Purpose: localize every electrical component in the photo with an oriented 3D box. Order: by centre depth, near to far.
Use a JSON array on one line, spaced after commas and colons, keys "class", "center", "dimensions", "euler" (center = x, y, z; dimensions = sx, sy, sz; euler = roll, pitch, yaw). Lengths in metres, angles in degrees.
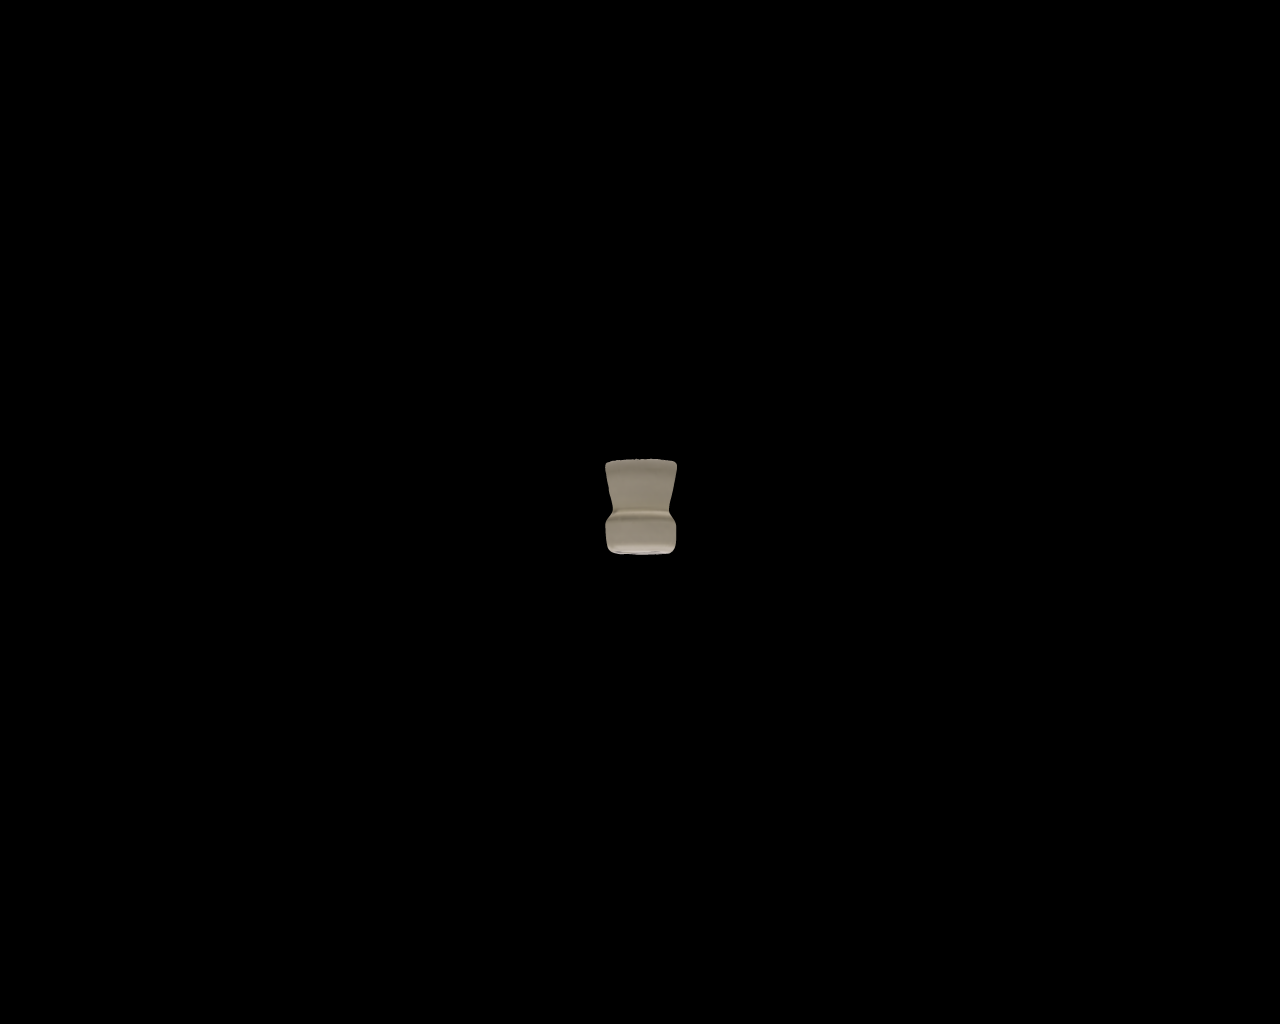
[{"class": "electrical component", "center": [0.001, -0.003, 0.650], "dimensions": [0.045, 0.055, 0.045], "euler": [0, -5, 0]}]
